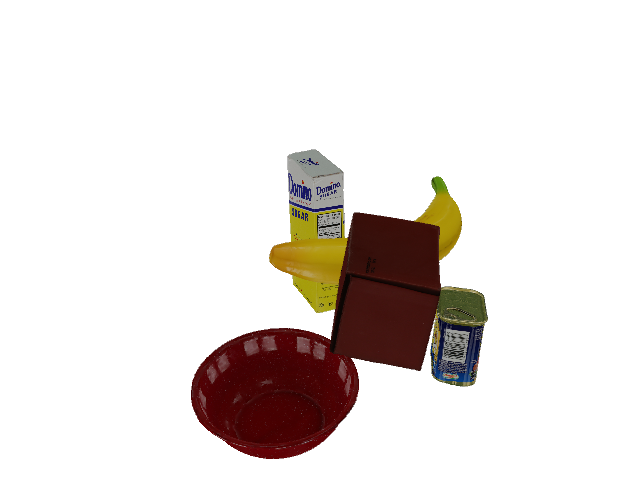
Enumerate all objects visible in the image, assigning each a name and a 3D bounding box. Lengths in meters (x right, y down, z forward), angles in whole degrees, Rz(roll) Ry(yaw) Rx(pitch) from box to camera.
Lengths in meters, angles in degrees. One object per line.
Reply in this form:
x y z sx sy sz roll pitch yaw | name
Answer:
0.161 0.113 1.256 0.057 0.084 0.102 7 19 2 | can of meat
0.037 0.026 0.594 0.053 0.051 0.078 11 27 1 | foam brick
-0.042 0.157 1.031 0.162 0.055 0.162 -3 37 2 | bowl
0.051 0.002 0.840 0.197 0.037 0.070 -22 45 -39 | banana
-0.005 -0.012 1.283 0.048 0.176 0.093 -13 25 -18 | sugar box
